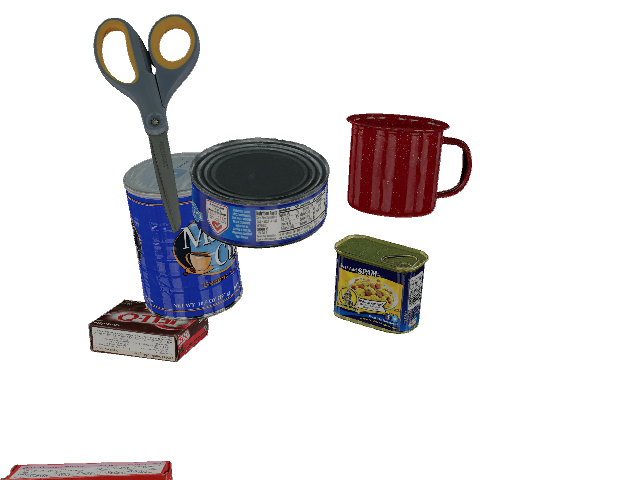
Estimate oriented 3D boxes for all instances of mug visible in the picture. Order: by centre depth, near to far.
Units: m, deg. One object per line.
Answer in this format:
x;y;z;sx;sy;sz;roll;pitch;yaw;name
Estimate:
0.079;-0.068;0.970;0.117;0.081;0.093;3;14;-4;mug

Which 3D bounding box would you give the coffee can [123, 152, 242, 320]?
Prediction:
-0.136;-0.005;1.073;0.103;0.140;0.103;-4;26;2;coffee can

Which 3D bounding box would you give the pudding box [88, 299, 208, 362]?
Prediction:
-0.199;0.104;1.241;0.114;0.039;0.090;3;15;17;pudding box

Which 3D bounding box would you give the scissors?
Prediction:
-0.119;-0.108;0.868;0.096;0.202;0.016;-27;-20;-9;scissors

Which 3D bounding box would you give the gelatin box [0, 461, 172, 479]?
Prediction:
-0.123;0.158;0.571;0.089;0.073;0.030;-1;4;-1;gelatin box

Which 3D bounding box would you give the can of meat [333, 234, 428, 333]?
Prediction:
0.064;0.049;1.182;0.102;0.084;0.057;15;26;27;can of meat

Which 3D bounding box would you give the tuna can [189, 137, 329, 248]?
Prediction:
-0.037;-0.030;0.660;0.086;0.034;0.086;1;31;-1;tuna can
